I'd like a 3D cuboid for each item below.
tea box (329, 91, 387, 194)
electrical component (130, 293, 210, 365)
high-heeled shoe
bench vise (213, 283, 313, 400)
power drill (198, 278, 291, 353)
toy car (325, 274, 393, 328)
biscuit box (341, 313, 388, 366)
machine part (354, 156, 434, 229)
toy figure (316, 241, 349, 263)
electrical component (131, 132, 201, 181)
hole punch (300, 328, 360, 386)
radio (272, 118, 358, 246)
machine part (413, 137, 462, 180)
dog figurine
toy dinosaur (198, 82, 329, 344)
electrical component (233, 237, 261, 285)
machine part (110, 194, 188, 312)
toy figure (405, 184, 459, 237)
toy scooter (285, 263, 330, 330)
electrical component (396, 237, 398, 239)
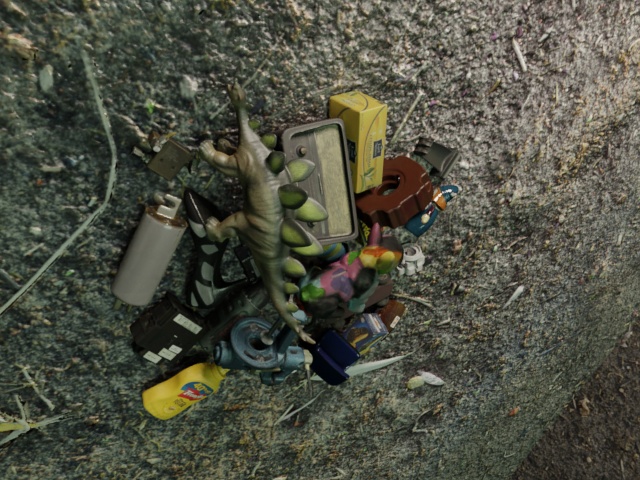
[{"bbox_3d":[0.070,-0.188,1.035,0.068,0.098,0.169,-21,129,-28],"label":"tea box"},{"bbox_3d":[-0.308,0.185,1.074,0.134,0.058,0.114,-42,133,-1],"label":"electrical component"},{"bbox_3d":[-0.238,0.025,1.021,0.145,0.086,0.248,-17,117,16],"label":"high-heeled shoe"},{"bbox_3d":[-0.088,0.208,1.086,0.223,0.129,0.240,19,127,-20],"label":"bench vise"},{"bbox_3d":[-0.138,0.189,1.179,0.232,0.086,0.207,-35,138,-6],"label":"power drill"},{"bbox_3d":[0.093,0.145,1.322,0.202,0.053,0.089,-24,133,-21],"label":"toy car"},{"bbox_3d":[0.079,0.267,1.354,0.059,0.063,0.202,6,134,-45],"label":"biscuit box"},{"bbox_3d":[0.140,-0.100,1.101,0.179,0.180,0.056,-35,132,-8],"label":"machine part"},{"bbox_3d":[0.001,-0.006,1.126,0.082,0.089,0.180,-49,132,-2],"label":"toy figure"},{"bbox_3d":[-0.249,-0.139,0.891,0.078,0.045,0.102,-46,135,1],"label":"electrical component"},{"bbox_3d":[0.018,0.293,1.293,0.142,0.092,0.115,41,123,-4],"label":"hole punch"},{"bbox_3d":[-0.013,-0.103,1.000,0.131,0.073,0.229,-14,101,-25],"label":"radio"},{"bbox_3d":[0.266,-0.187,1.215,0.138,0.039,0.084,26,110,-44],"label":"machine part"},{"bbox_3d":[0.067,0.061,1.082,0.191,0.108,0.219,-6,149,-29],"label":"dog figurine"},{"bbox_3d":[-0.092,-0.031,0.924,0.105,0.199,0.470,-46,134,-55],"label":"toy dinosaur"},{"bbox_3d":[-0.132,0.024,1.087,0.075,0.048,0.119,-27,134,-17],"label":"electrical component"},{"bbox_3d":[-0.304,0.029,0.951,0.079,0.079,0.243,17,109,-41],"label":"machine part"},{"bbox_3d":[0.266,-0.076,1.276,0.057,0.064,0.154,35,98,-29],"label":"toy figure"},{"bbox_3d":[-0.009,0.102,1.207,0.184,0.075,0.135,-38,109,-22],"label":"toy scooter"},{"bbox_3d":[0.160,0.034,1.311,0.063,0.021,0.093,-7,125,-30],"label":"electrical component"}]
